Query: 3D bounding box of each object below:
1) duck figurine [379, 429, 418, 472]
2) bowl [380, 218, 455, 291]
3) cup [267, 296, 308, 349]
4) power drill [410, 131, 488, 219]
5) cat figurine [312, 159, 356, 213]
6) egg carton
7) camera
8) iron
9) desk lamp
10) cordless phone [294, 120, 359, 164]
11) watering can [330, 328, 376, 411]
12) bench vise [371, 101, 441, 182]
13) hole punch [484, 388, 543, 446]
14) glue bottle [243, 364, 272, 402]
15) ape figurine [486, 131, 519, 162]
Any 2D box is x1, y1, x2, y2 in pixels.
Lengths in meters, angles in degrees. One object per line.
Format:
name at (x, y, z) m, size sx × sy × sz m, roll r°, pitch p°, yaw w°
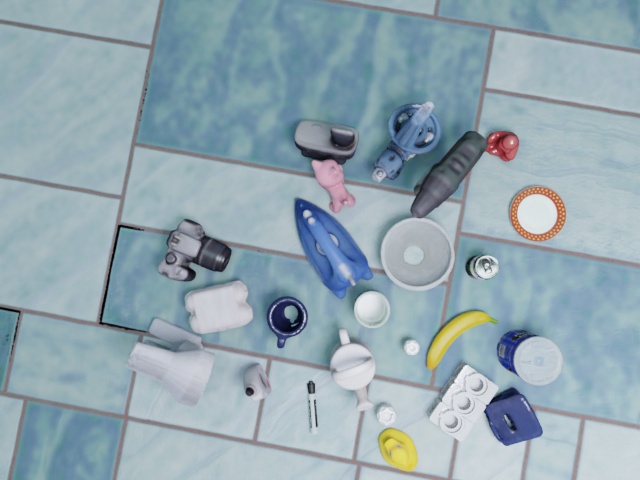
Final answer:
duck figurine at (0.179, 0.482, 1.290) m, size 0.077 × 0.086 × 0.104 m, roll -41°, pitch 87°, yaw 0°
bowl at (0.219, 0.033, 1.315) m, size 0.167 × 0.075 × 0.167 m, roll 0°, pitch 87°, yaw 2°
cup at (-0.073, 0.186, 1.307) m, size 0.091 × 0.095 × 0.118 m, roll 12°, pitch 88°, yaw 2°
power drill at (0.268, -0.130, 1.255) m, size 0.075 × 0.208 × 0.230 m, roll 39°, pitch 89°, yaw 3°
cat figurine at (0.032, -0.130, 1.307) m, size 0.067 × 0.118 × 0.128 m, roll -28°, pitch 87°, yaw 1°
egg carton at (-0.233, 0.157, 1.325) m, size 0.150 × 0.069 × 0.107 m, roll -14°, pitch 87°, yaw 1°
camera at (-0.284, 0.037, 1.317) m, size 0.137 × 0.101 × 0.143 m, roll 23°, pitch 88°, yaw 3°
iron at (0.012, 0.005, 1.289) m, size 0.118 × 0.141 × 0.258 m, roll -35°, pitch 87°, yaw 0°
desk lamp at (-0.321, 0.266, 1.251) m, size 0.203 × 0.213 × 0.118 m, roll 23°, pitch 88°, yaw 3°
cordless phone at (0.014, -0.236, 1.278) m, size 0.147 × 0.185 × 0.094 m, roll 8°, pitch 88°, yaw 2°
watering can at (0.075, 0.281, 1.248) m, size 0.101 × 0.194 × 0.173 m, roll -39°, pitch 87°, yaw 0°
bench vise at (0.197, -0.214, 1.255) m, size 0.121 × 0.220 × 0.207 m, roll 20°, pitch 88°, yaw 3°
hole punch at (0.429, 0.403, 1.284) m, size 0.101 × 0.091 × 0.109 m, roll -28°, pitch 87°, yaw 0°
glue bottle at (-0.144, 0.323, 1.263) m, size 0.037 × 0.173 × 0.078 m, roll -30°, pitch 87°, yaw 0°
ape figurine at (0.426, -0.220, 1.312) m, size 0.076 × 0.092 × 0.078 m, roll -24°, pitch 87°, yaw 1°
